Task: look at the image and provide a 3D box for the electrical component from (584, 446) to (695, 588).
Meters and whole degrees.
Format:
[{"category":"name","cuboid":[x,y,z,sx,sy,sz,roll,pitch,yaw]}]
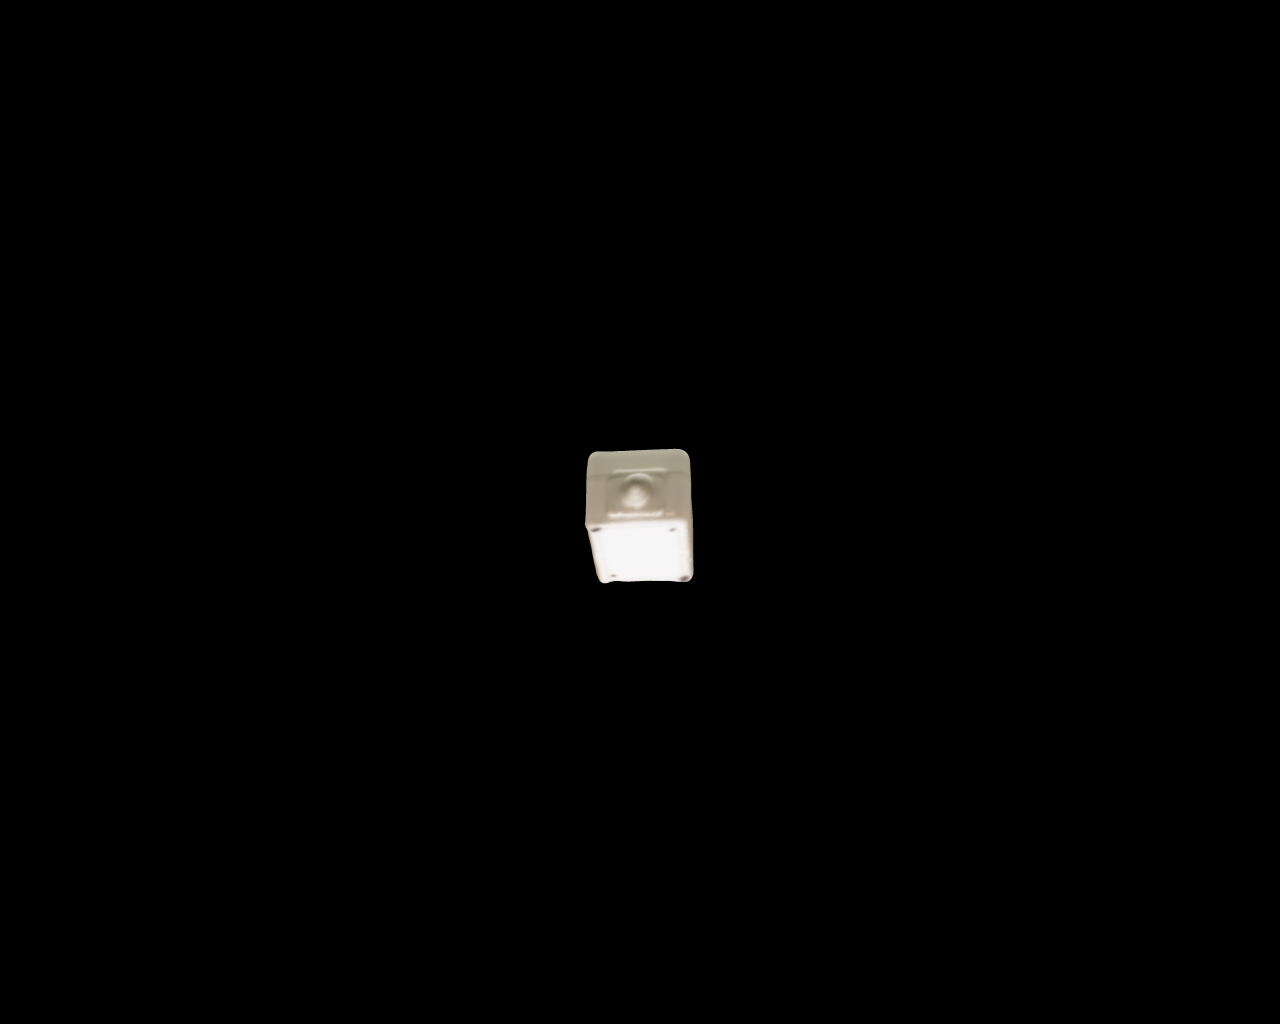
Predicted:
[{"category":"electrical component","cuboid":[0.001,-0.003,0.650,0.062,0.061,0.096,-2,-31,3]}]
